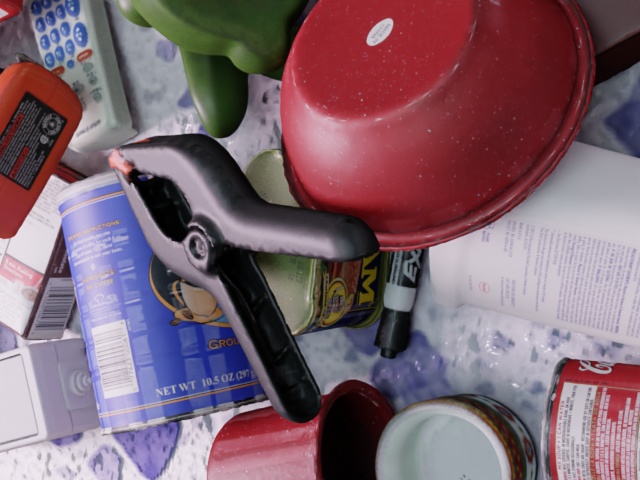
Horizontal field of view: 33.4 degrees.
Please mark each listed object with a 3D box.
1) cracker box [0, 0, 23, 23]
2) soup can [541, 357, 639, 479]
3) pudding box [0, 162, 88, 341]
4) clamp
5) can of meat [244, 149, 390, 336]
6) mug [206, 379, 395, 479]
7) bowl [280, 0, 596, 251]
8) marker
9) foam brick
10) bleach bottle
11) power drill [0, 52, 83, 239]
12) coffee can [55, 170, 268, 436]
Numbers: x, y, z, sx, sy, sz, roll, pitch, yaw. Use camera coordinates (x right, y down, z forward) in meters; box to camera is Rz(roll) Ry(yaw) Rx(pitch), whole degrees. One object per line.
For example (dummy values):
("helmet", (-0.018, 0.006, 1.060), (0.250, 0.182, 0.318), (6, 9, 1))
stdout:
("cracker box", (-0.268, -0.220, 0.695), (0.164, 0.072, 0.213), (-17, 62, 27))
("soup can", (0.163, 0.094, 0.503), (0.102, 0.068, 0.068), (3, 92, 28))
("pudding box", (-0.198, -0.001, 0.714), (0.090, 0.039, 0.113), (26, 100, 29))
("clamp", (-0.040, -0.005, 0.518), (0.171, 0.039, 0.120), (46, 129, 20))
("can of meat", (-0.004, 0.001, 0.584), (0.058, 0.083, 0.102), (8, 95, 28))
("mug", (-0.002, 0.138, 0.589), (0.082, 0.093, 0.117), (-16, 118, 32))
("bowl", (0.039, -0.079, 0.490), (0.162, 0.055, 0.162), (-15, 57, 24))
("marker", (0.049, 0.007, 0.592), (0.020, 0.020, 0.121), (13, 96, 28))
("foam brick", (0.130, -0.108, 0.529), (0.078, 0.051, 0.053), (-28, 77, 26))
("bleach bottle", (0.177, 0.019, 0.490), (0.251, 0.068, 0.102), (18, 144, 21))
("power drill", (-0.248, -0.059, 0.685), (0.188, 0.057, 0.184), (19, 79, 41))
("coffee can", (-0.089, 0.033, 0.619), (0.103, 0.102, 0.140), (-15, 83, 28))
